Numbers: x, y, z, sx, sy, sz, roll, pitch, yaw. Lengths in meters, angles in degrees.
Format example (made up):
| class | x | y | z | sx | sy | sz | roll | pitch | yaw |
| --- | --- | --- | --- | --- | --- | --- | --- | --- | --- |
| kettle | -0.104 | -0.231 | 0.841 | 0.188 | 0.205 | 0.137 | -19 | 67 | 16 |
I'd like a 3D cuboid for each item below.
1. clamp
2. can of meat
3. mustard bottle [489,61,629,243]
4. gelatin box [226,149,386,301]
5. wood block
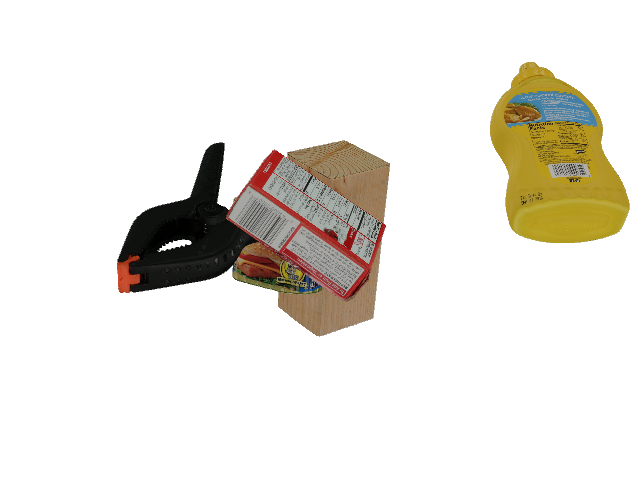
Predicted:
| class | x | y | z | sx | sy | sz | roll | pitch | yaw |
| --- | --- | --- | --- | --- | --- | --- | --- | --- | --- |
| clamp | -0.096 | -0.018 | 0.898 | 0.165 | 0.036 | 0.209 | 31 | 43 | 35 |
| can of meat | -0.041 | 0.004 | 1.088 | 0.102 | 0.084 | 0.057 | 13 | 18 | 27 |
| mustard bottle | 0.198 | -0.086 | 0.924 | 0.096 | 0.191 | 0.058 | -2 | -40 | -3 |
| gelatin box | -0.007 | -0.010 | 0.644 | 0.089 | 0.030 | 0.073 | 35 | 23 | -5 |
| wood block | 0.013 | -0.003 | 1.278 | 0.090 | 0.206 | 0.090 | -15 | 32 | -34 |
